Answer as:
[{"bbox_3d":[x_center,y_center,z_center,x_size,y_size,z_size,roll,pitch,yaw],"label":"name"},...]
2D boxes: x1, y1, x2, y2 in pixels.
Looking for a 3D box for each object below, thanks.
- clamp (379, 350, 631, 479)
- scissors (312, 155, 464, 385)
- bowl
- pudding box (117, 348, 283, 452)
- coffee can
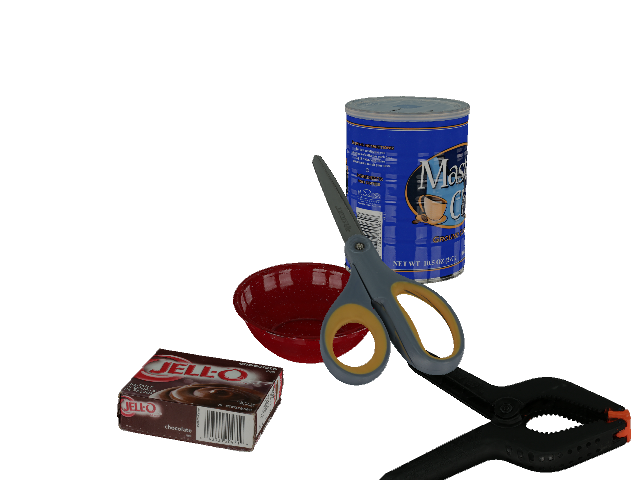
[{"bbox_3d":[0.153,0.162,0.908,0.210,0.036,0.164,3,41,22],"label":"clamp"},{"bbox_3d":[0.013,0.020,0.693,0.096,0.016,0.202,-26,52,-20],"label":"scissors"},{"bbox_3d":[-0.013,0.084,1.141,0.162,0.055,0.162,1,28,-1],"label":"bowl"},{"bbox_3d":[-0.094,0.126,0.859,0.113,0.039,0.090,9,19,10],"label":"pudding box"},{"bbox_3d":[0.071,-0.045,0.893,0.103,0.140,0.103,0,15,0],"label":"coffee can"}]
